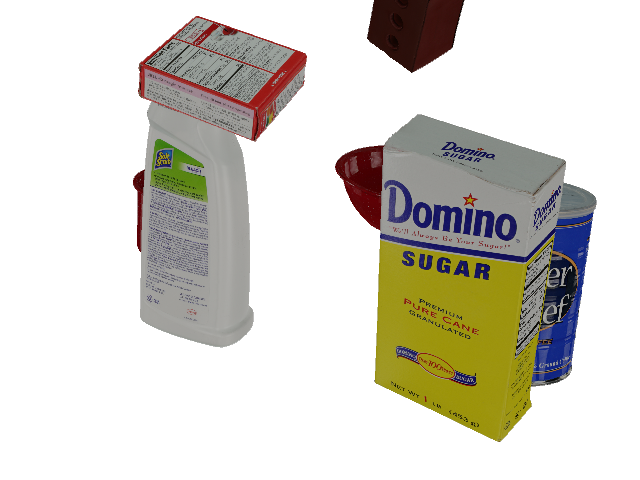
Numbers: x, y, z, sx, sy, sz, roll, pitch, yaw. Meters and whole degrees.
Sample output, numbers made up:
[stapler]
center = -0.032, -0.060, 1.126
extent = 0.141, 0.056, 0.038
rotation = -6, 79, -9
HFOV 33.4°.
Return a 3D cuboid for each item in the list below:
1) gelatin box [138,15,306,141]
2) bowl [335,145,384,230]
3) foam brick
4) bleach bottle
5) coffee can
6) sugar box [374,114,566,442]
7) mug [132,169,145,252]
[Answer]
[gelatin box]
center = -0.064, -0.108, 0.704
extent = 0.089, 0.030, 0.073
rotation = 21, 45, 14
[bowl]
center = 0.093, -0.045, 1.080
extent = 0.162, 0.055, 0.162
rotation = 4, 24, -2
[foam brick]
center = 0.076, -0.181, 0.831
extent = 0.053, 0.078, 0.051
rotation = 40, 59, 22
[bleach bottle]
center = -0.101, -0.039, 0.905
extent = 0.103, 0.251, 0.068
rotation = 15, 26, 18
[coffee can]
center = 0.154, 0.029, 0.833
extent = 0.103, 0.140, 0.103
rotation = 3, 17, -1
[sugar box]
center = 0.080, 0.024, 0.610
extent = 0.093, 0.176, 0.048
rotation = 22, 43, 29
[mug]
center = -0.161, -0.032, 1.161
extent = 0.093, 0.081, 0.117
rotation = -6, 30, -23
